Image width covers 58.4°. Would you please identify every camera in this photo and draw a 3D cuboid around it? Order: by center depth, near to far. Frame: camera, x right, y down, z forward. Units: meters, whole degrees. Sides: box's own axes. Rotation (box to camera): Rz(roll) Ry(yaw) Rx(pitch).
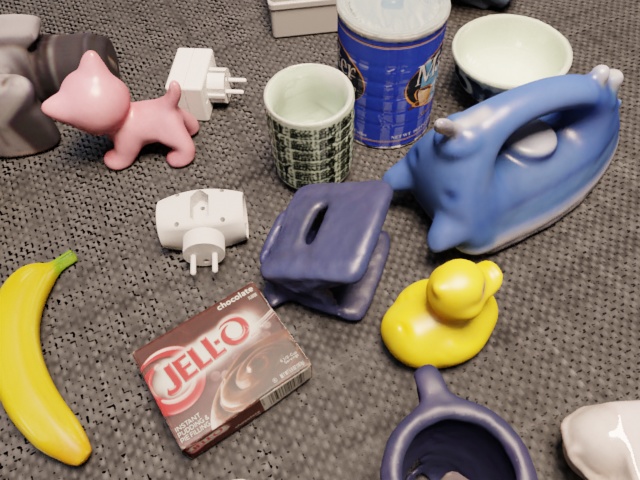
[{"bbox_3d":[-0.289,-0.175,0.600,0.137,0.101,0.143,-6,56,-3],"label":"camera"}]

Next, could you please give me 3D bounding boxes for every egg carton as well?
[{"bbox_3d":[0.244,0.159,0.384,0.150,0.069,0.107,-4,56,-1],"label":"egg carton"}]

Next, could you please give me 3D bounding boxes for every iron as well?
[{"bbox_3d":[0.190,-0.093,0.511,0.258,0.141,0.118,-24,59,-14],"label":"iron"}]

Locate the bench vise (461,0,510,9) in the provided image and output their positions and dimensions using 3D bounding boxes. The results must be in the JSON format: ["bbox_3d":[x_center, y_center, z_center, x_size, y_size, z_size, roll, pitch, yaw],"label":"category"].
[{"bbox_3d":[0.141,-0.367,0.648,0.207,0.220,0.121,-5,56,-2],"label":"bench vise"}]

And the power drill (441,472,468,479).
[{"bbox_3d":[0.062,0.242,0.249,0.075,0.208,0.229,-4,56,-1],"label":"power drill"}]

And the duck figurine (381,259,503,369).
[{"bbox_3d":[0.098,0.051,0.450,0.105,0.086,0.077,-24,59,-14],"label":"duck figurine"}]

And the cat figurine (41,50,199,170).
[{"bbox_3d":[-0.191,-0.128,0.556,0.128,0.118,0.067,-6,56,-3],"label":"cat figurine"}]

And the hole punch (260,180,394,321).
[{"bbox_3d":[0.004,0.002,0.481,0.101,0.091,0.109,15,58,11],"label":"hole punch"}]

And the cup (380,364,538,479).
[{"bbox_3d":[0.080,0.151,0.378,0.091,0.095,0.117,-10,57,-5],"label":"cup"}]
